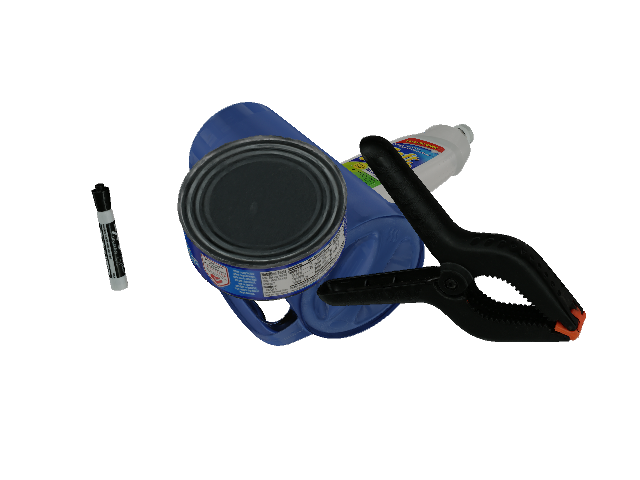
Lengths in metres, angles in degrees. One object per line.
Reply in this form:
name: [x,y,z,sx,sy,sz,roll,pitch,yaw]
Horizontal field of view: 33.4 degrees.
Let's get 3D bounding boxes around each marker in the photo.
marker: [-0.228,-0.004,1.157,0.020,0.121,0.020,-6,21,2]

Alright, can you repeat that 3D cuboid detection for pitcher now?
pitcher: [-0.032,-0.022,0.997,0.149,0.145,0.243,-11,39,-34]

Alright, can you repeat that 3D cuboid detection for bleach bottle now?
bleach bottle: [0.094,-0.086,1.309,0.103,0.068,0.250,28,45,35]

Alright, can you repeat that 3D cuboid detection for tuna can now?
tuna can: [-0.029,-0.012,0.549,0.086,0.086,0.034,0,-37,3]

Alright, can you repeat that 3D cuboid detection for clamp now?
clamp: [0.101,0.014,0.808,0.210,0.165,0.036,19,40,15]
